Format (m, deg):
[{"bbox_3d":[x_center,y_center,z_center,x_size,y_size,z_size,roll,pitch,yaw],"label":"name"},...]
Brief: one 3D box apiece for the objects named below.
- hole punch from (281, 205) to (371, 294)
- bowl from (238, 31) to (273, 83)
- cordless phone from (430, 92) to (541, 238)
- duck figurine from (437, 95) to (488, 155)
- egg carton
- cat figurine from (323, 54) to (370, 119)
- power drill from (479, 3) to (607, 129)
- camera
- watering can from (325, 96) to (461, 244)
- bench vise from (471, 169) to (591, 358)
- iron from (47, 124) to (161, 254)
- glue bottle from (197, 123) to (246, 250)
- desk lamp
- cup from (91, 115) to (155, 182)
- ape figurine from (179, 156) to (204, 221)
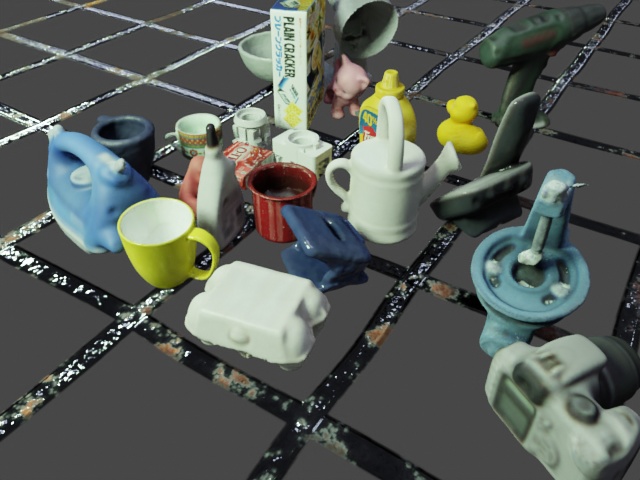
[{"bbox_3d":[0.007,0.003,0.722,0.101,0.091,0.108,-14,41,-18],"label":"hole punch"},{"bbox_3d":[-0.086,-0.375,1.201,0.167,0.075,0.167,1,39,0],"label":"bowl"},{"bbox_3d":[0.234,-0.110,0.793,0.148,0.185,0.093,-27,46,-30],"label":"cordless phone"},{"bbox_3d":[0.250,-0.204,0.989,0.078,0.086,0.104,-16,42,-20],"label":"duck figurine"},{"bbox_3d":[-0.069,0.084,0.637,0.150,0.069,0.107,13,40,15],"label":"egg carton"},{"bbox_3d":[0.049,-0.295,1.071,0.067,0.118,0.127,-9,40,-12],"label":"cat figurine"},{"bbox_3d":[0.385,-0.306,1.021,0.230,0.208,0.075,-13,41,-16],"label":"power drill"},{"bbox_3d":[0.254,0.145,0.545,0.137,0.101,0.142,-16,42,-20],"label":"camera"},{"bbox_3d":[0.098,-0.101,0.770,0.173,0.194,0.100,-16,42,-20],"label":"watering can"},{"bbox_3d":[0.231,-0.002,0.631,0.121,0.220,0.207,8,39,8],"label":"bench vise"},{"bbox_3d":[-0.320,-0.089,0.786,0.257,0.141,0.119,30,47,31],"label":"iron"},{"bbox_3d":[-0.133,-0.073,0.747,0.037,0.173,0.078,17,41,19],"label":"glue bottle"},{"bbox_3d":[0.055,-0.403,1.129,0.118,0.214,0.202,-16,42,-20],"label":"desk lamp"},{"bbox_3d":[-0.303,-0.136,0.883,0.117,0.095,0.092,33,48,33],"label":"cup"},{"bbox_3d":[-0.167,-0.076,0.813,0.076,0.092,0.078,31,47,31],"label":"ape figurine"}]
